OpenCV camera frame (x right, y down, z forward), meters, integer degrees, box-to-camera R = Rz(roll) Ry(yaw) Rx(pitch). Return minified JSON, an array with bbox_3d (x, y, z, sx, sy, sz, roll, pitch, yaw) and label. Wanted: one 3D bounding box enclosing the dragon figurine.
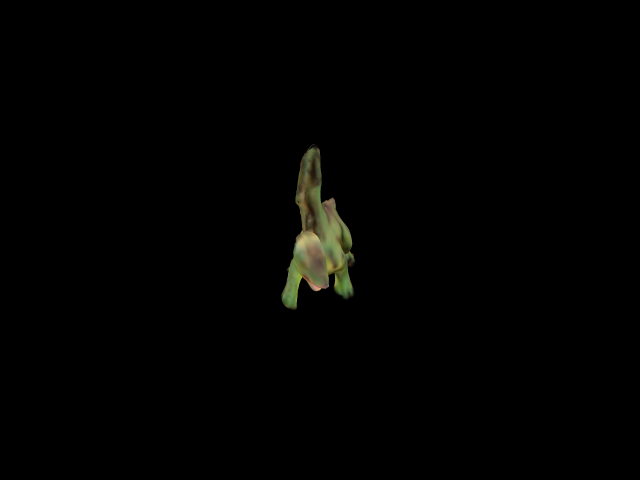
[{"bbox_3d":[0.003,-0.043,0.850,0.122,0.237,0.420,1,36,2],"label":"dragon figurine"}]
